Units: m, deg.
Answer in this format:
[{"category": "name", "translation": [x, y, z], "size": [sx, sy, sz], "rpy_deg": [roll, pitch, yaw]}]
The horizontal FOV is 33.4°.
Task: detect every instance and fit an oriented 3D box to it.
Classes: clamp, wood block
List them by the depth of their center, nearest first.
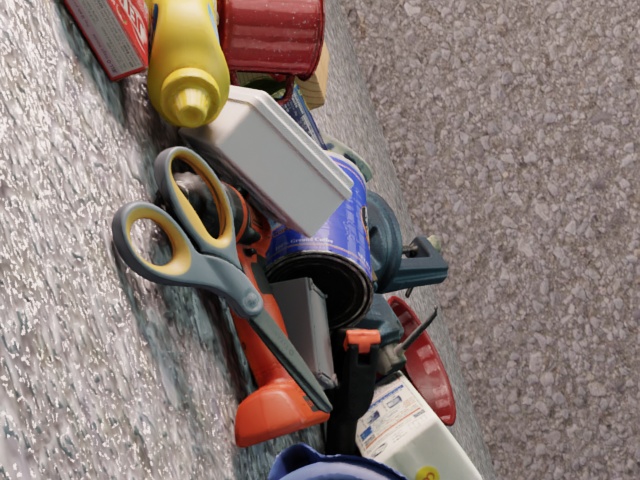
[{"category": "clamp", "translation": [0.021, 0.138, 0.914], "size": [0.172, 0.039, 0.120], "rpy_deg": [109, -29, -59]}, {"category": "wood block", "translation": [-0.046, -0.203, 1.183], "size": [0.206, 0.091, 0.090], "rpy_deg": [-87, 157, -67]}]

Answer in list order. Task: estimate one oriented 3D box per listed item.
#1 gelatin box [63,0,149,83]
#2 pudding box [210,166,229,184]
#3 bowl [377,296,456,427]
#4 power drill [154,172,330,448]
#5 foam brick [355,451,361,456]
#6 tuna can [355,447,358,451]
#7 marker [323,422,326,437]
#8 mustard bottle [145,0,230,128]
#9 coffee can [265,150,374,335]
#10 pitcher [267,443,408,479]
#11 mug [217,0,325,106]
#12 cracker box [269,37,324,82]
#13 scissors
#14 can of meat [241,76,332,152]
[{"category": "gelatin box", "translation": [-0.144, -0.163, 0.714], "size": [0.073, 0.030, 0.089], "rpy_deg": [-99, 167, -45]}, {"category": "pudding box", "translation": [-0.079, -0.091, 0.928], "size": [0.090, 0.039, 0.113], "rpy_deg": [-96, 164, -52]}, {"category": "bowl", "translation": [0.095, 0.147, 1.221], "size": [0.162, 0.055, 0.162], "rpy_deg": [55, 18, -28]}, {"category": "power drill", "translation": [-0.053, 0.048, 0.752], "size": [0.184, 0.057, 0.188], "rpy_deg": [31, 42, -76]}, {"category": "foam brick", "translation": [0.071, 0.255, 1.101], "size": [0.053, 0.051, 0.078], "rpy_deg": [-94, 163, -57]}, {"category": "tuna can", "translation": [0.045, 0.184, 1.142], "size": [0.086, 0.034, 0.086], "rpy_deg": [-18, 90, -81]}, {"category": "marker", "translation": [0.012, 0.173, 1.012], "size": [0.121, 0.020, 0.020], "rpy_deg": [-97, 166, -49]}, {"category": "mustard bottle", "translation": [-0.098, -0.138, 0.782], "size": [0.191, 0.058, 0.096], "rpy_deg": [-104, -166, -52]}, {"category": "coffee can", "translation": [-0.006, 0.001, 0.951], "size": [0.140, 0.103, 0.102], "rpy_deg": [-91, 161, -48]}, {"category": "pitcher", "translation": [0.037, 0.244, 0.699], "size": [0.242, 0.145, 0.149], "rpy_deg": [61, 47, -61]}, {"category": "mug", "translation": [-0.049, -0.169, 0.891], "size": [0.093, 0.081, 0.117], "rpy_deg": [-166, -104, -70]}, {"category": "cracker box", "translation": [-0.078, -0.271, 1.016], "size": [0.164, 0.072, 0.213], "rpy_deg": [37, 28, -29]}, {"category": "scissors", "translation": [-0.062, 0.040, 0.663], "size": [0.096, 0.016, 0.202], "rpy_deg": [-31, 100, -42]}, {"category": "can of meat", "translation": [-0.044, -0.108, 1.028], "size": [0.102, 0.057, 0.084], "rpy_deg": [18, -42, 59]}]
